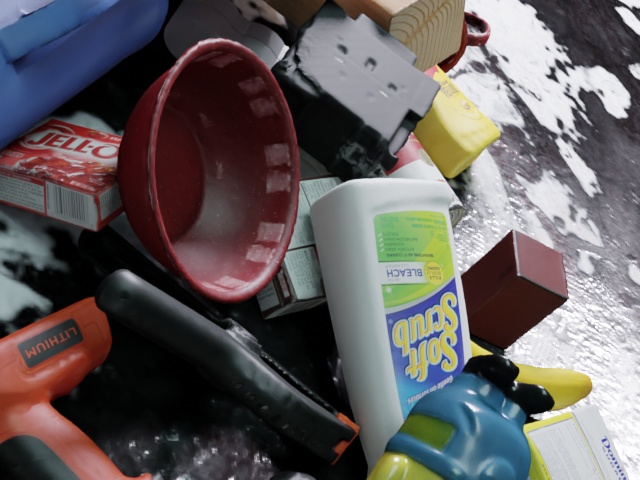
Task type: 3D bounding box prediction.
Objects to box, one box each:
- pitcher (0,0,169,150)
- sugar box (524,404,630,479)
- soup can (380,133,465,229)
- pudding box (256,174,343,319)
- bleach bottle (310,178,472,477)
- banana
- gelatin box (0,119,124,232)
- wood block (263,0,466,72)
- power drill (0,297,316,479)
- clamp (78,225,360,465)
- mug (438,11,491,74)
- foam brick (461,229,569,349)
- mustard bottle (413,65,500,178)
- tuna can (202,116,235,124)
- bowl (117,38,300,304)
[{"bbox_3d":[-0.197,-0.126,0.650,0.145,0.149,0.242,29,43,4],"label":"pitcher"},{"bbox_3d":[0.164,0.166,0.720,0.176,0.048,0.093,10,55,-62],"label":"sugar box"},{"bbox_3d":[0.063,-0.046,0.865,0.068,0.069,0.102,-12,63,-46],"label":"soup can"},{"bbox_3d":[-0.005,0.001,0.767,0.113,0.039,0.090,-10,77,-48],"label":"pudding box"},{"bbox_3d":[0.063,0.086,0.708,0.102,0.068,0.251,0,70,-35],"label":"bleach bottle"},{"bbox_3d":[0.126,0.089,0.798,0.197,0.037,0.069,34,75,-20],"label":"banana"},{"bbox_3d":[-0.155,-0.044,0.671,0.089,0.030,0.073,16,34,21],"label":"gelatin box"},{"bbox_3d":[0.020,-0.230,0.924,0.090,0.090,0.206,-34,59,-24],"label":"wood block"},{"bbox_3d":[-0.097,0.122,0.571,0.188,0.057,0.184,49,34,10],"label":"power drill"},{"bbox_3d":[-0.063,0.063,0.645,0.209,0.036,0.165,40,-1,-26],"label":"clamp"},{"bbox_3d":[0.109,-0.214,1.044,0.117,0.093,0.081,7,37,1],"label":"mug"},{"bbox_3d":[0.151,0.040,0.850,0.051,0.078,0.053,26,42,-21],"label":"foam brick"},{"bbox_3d":[0.079,-0.146,0.977,0.191,0.058,0.096,48,31,5],"label":"mustard bottle"},{"bbox_3d":[-0.082,-0.069,0.747,0.086,0.086,0.034,12,48,-33],"label":"tuna can"},{"bbox_3d":[-0.075,-0.041,0.661,0.161,0.055,0.162,3,87,-60],"label":"bowl"}]
